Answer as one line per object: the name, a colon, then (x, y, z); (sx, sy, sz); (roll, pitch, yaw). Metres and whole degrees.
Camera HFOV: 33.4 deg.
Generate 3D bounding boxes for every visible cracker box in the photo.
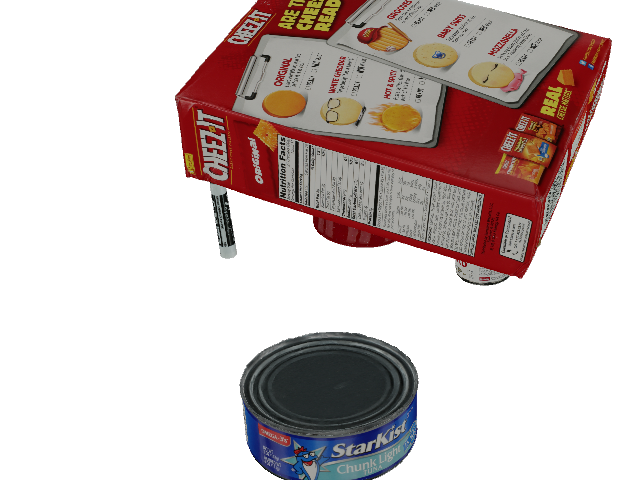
cracker box: (0.047, -0.078, 0.638); (0.214, 0.072, 0.164); (17, 47, 16)

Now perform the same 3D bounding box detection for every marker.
marker: (-0.109, -0.037, 1.176); (0.020, 0.121, 0.020); (-5, 28, 3)

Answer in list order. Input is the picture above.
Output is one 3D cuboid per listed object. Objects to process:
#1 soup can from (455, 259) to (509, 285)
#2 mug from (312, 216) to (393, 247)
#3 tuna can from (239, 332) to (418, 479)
soup can: (0.192, -0.007, 1.251); (0.068, 0.102, 0.068); (-4, 30, 2)
mug: (0.025, -0.049, 0.909); (0.117, 0.081, 0.093); (14, 29, 20)
tuna can: (0.005, 0.081, 0.518); (0.086, 0.034, 0.086); (-3, 26, 1)
